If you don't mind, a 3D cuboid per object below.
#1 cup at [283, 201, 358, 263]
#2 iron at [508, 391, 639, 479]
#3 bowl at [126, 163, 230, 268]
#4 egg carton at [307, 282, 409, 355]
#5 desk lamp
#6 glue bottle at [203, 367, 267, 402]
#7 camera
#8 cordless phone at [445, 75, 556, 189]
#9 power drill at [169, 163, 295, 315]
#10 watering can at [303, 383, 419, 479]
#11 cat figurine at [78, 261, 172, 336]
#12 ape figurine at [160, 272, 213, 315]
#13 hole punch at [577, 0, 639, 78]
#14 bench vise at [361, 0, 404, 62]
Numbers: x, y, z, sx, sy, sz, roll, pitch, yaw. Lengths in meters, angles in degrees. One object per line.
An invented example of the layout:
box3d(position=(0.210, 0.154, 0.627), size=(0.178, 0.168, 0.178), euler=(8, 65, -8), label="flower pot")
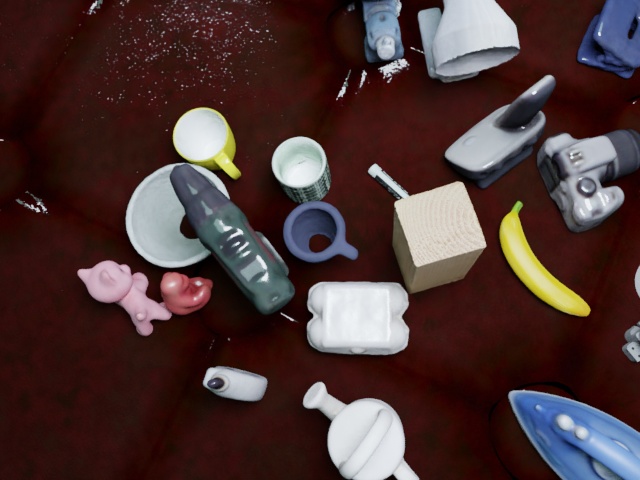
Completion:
box3d(position=(0.008, 0.003, 0.865), size=(0.117, 0.095, 0.092), euler=(29, 81, 12), label="cup")
box3d(position=(0.366, 0.278, 0.733), size=(0.258, 0.141, 0.119), euler=(35, 82, 13), label="iron")
box3d(position=(-0.214, -0.031, 0.907), size=(0.167, 0.075, 0.167), euler=(-1, 76, 6), label="bowl")
box3d(position=(0.055, 0.115, 0.845), size=(0.150, 0.069, 0.107), euler=(-1, 76, 6), label="egg carton")
box3d(position=(0.212, -0.323, 0.863), size=(0.118, 0.214, 0.203), euler=(-10, 75, 4), label="desk lamp")
box3d(position=(-0.126, 0.198, 0.790), size=(0.078, 0.173, 0.037), euler=(14, 78, 10), label="glue bottle")
box3d(position=(0.413, -0.104, 0.845), size=(0.137, 0.101, 0.143), euler=(-19, 75, 1), label="camera")
box3d(position=(0.263, -0.164, 0.832), size=(0.147, 0.185, 0.094), euler=(-41, 75, -5), label="cordless phone")
box3d(position=(-0.115, 0.011, 0.817), size=(0.075, 0.208, 0.229), euler=(-39, 75, -4), label="power drill")
box3d(position=(0.053, 0.257, 0.745), size=(0.172, 0.194, 0.101), euler=(17, 78, 10), label="watering can")
box3d(position=(-0.299, 0.081, 0.866), size=(0.067, 0.118, 0.127), euler=(-45, 76, -6), label="cat figurine")
box3d(position=(-0.212, 0.075, 0.872), size=(0.077, 0.092, 0.076), euler=(40, 83, 14), label="ape figurine")
box3d(position=(0.477, -0.328, 0.899), size=(0.101, 0.091, 0.109), euler=(23, 80, 11), label="hole punch")
box3d(position=(0.102, -0.398, 0.890), size=(0.121, 0.220, 0.207), euler=(-24, 75, 0), label="bench vise")
